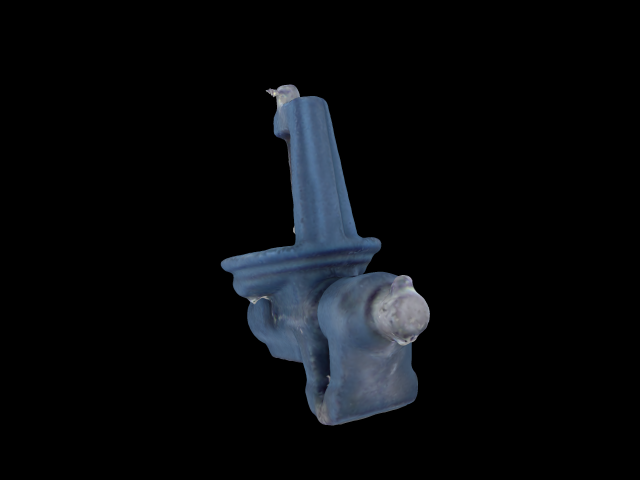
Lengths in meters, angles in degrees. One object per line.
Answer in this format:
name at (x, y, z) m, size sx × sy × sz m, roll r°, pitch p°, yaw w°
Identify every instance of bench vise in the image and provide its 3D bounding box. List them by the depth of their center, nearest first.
bench vise at (0.012, 0.000, 0.408) m, size 0.206 × 0.220 × 0.122 m, roll 11°, pitch 16°, yaw 43°
